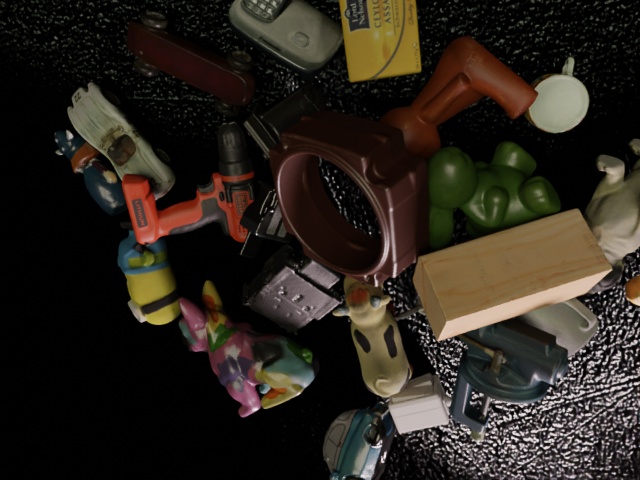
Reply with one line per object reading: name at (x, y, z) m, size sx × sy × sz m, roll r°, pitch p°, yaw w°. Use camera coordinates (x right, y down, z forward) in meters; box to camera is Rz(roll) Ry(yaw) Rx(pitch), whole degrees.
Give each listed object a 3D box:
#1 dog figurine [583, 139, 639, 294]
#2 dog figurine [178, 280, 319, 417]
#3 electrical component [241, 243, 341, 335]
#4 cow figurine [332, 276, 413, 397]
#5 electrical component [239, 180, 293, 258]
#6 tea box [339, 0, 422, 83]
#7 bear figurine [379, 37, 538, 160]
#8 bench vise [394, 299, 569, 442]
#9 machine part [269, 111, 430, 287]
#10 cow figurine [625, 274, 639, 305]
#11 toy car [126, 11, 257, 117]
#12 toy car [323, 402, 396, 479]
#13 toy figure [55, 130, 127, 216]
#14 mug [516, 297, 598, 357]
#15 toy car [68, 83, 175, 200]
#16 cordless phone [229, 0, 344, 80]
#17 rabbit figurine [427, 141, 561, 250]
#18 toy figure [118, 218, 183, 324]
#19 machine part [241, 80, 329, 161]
dog figurine at (0.413, -0.023, 0.709) m, size 0.172 × 0.121 × 0.190 m, roll -10°, pitch 137°, yaw -10°
dog figurine at (-0.126, 0.158, 0.852) m, size 0.191 × 0.108 × 0.219 m, roll -31°, pitch 95°, yaw 33°
electrical component at (-0.035, 0.071, 0.813) m, size 0.115 × 0.058 × 0.134 m, roll 33°, pitch 118°, yaw -26°
cow figurine at (0.078, 0.134, 0.792) m, size 0.086 × 0.127 × 0.194 m, roll -15°, pitch 92°, yaw 12°
electrical component at (-0.078, -0.023, 0.792) m, size 0.048 × 0.074 × 0.119 m, roll 30°, pitch 96°, yaw 42°
tea box at (0.078, -0.296, 0.695) m, size 0.098 × 0.068 × 0.169 m, roll -6°, pitch 106°, yaw 13°
bear figurine at (0.159, -0.155, 0.695) m, size 0.132 × 0.120 × 0.195 m, roll 36°, pitch 112°, yaw -4°
bench vise at (0.224, 0.180, 0.769) m, size 0.224 × 0.129 × 0.240 m, roll 17°, pitch 117°, yaw 26°
machine part at (0.034, -0.051, 0.688) m, size 0.202 × 0.087 × 0.200 m, roll 22°, pitch 137°, yaw 35°
cow figurine at (0.489, 0.029, 0.710) m, size 0.098 × 0.068 × 0.167 m, roll 29°, pitch 111°, yaw -4°
toy car at (-0.183, -0.254, 0.771) m, size 0.202 × 0.053 × 0.089 m, roll 26°, pitch 130°, yaw 4°
toy car at (0.057, 0.335, 0.876) m, size 0.103 × 0.109 × 0.161 m, roll 18°, pitch 102°, yaw 24°
toy figure at (-0.359, -0.110, 0.851) m, size 0.064 × 0.058 × 0.154 m, roll -35°, pitch 92°, yaw 13°
mug at (0.321, 0.101, 0.747) m, size 0.107 × 0.109 × 0.081 m, roll 41°, pitch 75°, yaw 7°
toy car at (-0.306, -0.149, 0.826) m, size 0.073 × 0.056 × 0.201 m, roll -39°, pitch 96°, yaw 19°
cordless phone at (-0.019, -0.319, 0.703) m, size 0.147 × 0.089 × 0.184 m, roll 33°, pitch 106°, yaw 1°
rabbit figurine at (0.189, -0.067, 0.697) m, size 0.170 × 0.121 × 0.159 m, roll 18°, pitch 139°, yaw -32°
toy figure at (-0.275, 0.051, 0.870) m, size 0.089 × 0.082 × 0.180 m, roll -1°, pitch 104°, yaw 15°
machine part at (-0.050, -0.172, 0.764) m, size 0.139 × 0.039 × 0.084 m, roll -25°, pitch 100°, yaw 36°
